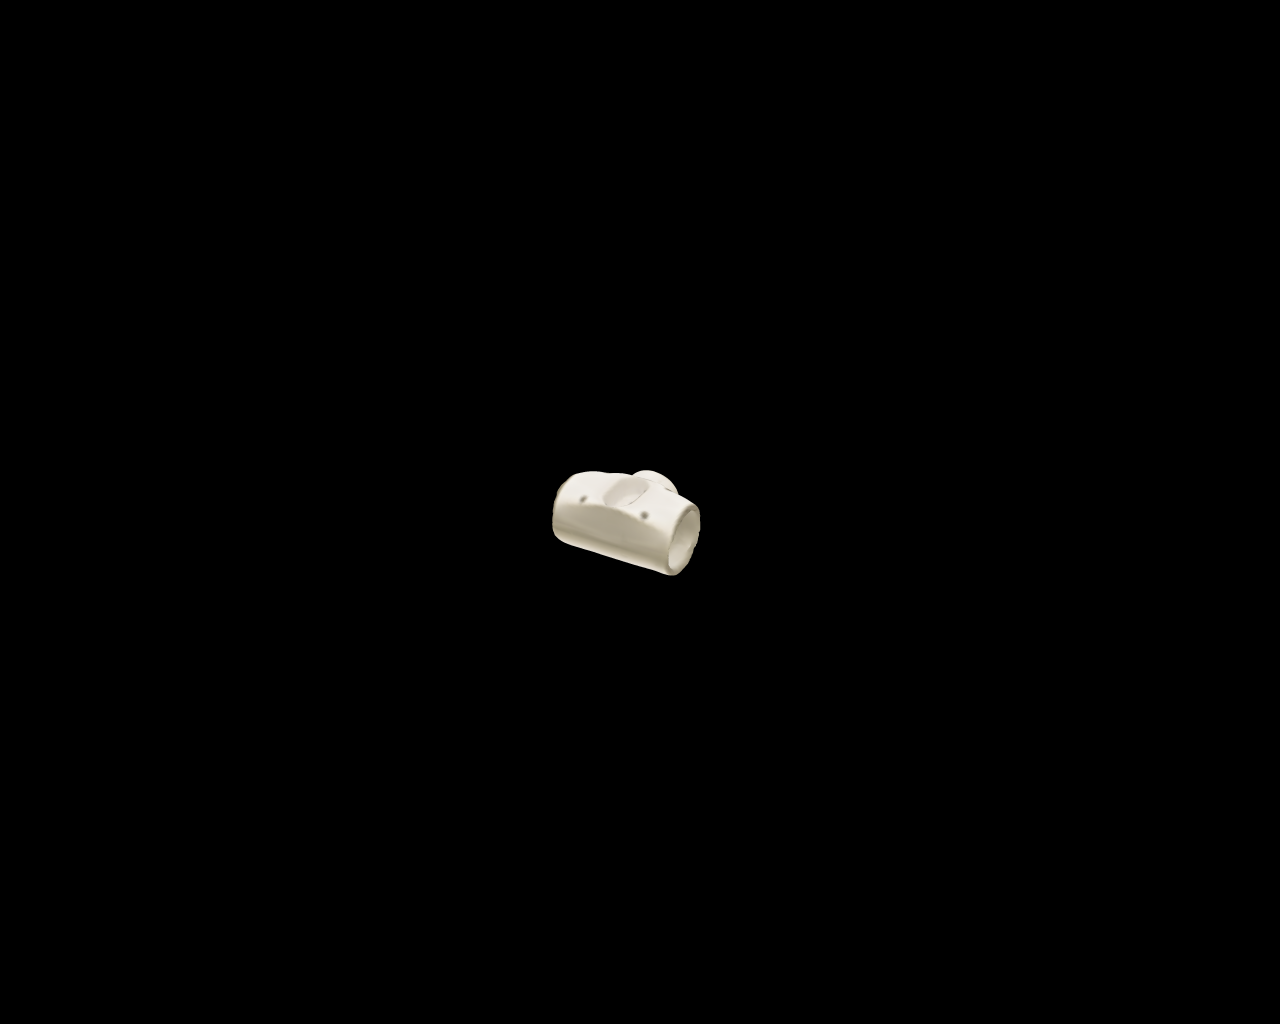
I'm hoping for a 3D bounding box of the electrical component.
[{"bbox_3d":[0.001,-0.003,0.650,0.077,0.043,0.079,17,36,24],"label":"electrical component"}]
